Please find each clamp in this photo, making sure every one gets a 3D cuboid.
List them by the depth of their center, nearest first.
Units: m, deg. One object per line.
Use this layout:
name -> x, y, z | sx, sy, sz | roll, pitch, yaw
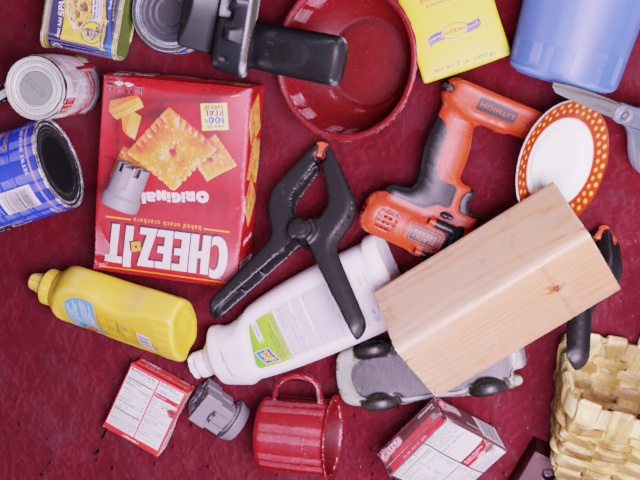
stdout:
clamp -> 0.243, 0.058, 1.073 | 0.120, 0.171, 0.039 | 1, 137, 45
clamp -> -0.007, 0.001, 1.091 | 0.165, 0.036, 0.210 | 14, 73, 18

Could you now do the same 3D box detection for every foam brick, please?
foam brick -> 0.232, 0.259, 1.133 | 0.053, 0.051, 0.078 | 27, 103, 5

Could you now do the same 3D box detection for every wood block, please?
wood block -> 0.168, 0.050, 1.030 | 0.206, 0.090, 0.090 | -32, 129, 10

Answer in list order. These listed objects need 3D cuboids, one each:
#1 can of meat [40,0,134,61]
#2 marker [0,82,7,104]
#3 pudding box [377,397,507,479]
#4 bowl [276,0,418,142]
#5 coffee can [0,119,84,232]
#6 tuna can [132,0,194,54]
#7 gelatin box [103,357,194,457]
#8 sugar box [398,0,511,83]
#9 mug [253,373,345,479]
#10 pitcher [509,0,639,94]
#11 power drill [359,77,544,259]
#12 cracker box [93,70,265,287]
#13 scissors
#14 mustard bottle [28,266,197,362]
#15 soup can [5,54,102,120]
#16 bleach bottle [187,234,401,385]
can of meat -> -0.241, -0.246, 1.129 | 0.084, 0.057, 0.102 | 13, 102, 6
marker -> -0.360, -0.159, 1.184 | 0.121, 0.020, 0.020 | -26, 94, 13
pudding box -> 0.130, 0.222, 1.122 | 0.113, 0.039, 0.090 | 32, 108, -36
bowl -> 0.036, -0.181, 1.077 | 0.162, 0.055, 0.162 | 5, 100, 30
coffee can -> -0.342, -0.063, 1.154 | 0.140, 0.102, 0.103 | -17, 96, 12
tuna can -> -0.154, -0.240, 1.126 | 0.086, 0.033, 0.086 | 2, 100, 10
gelatin box -> -0.194, 0.188, 1.208 | 0.073, 0.030, 0.089 | 27, 103, 6
sugar box -> 0.122, -0.255, 1.069 | 0.093, 0.048, 0.176 | -18, 97, 12
mug -> -0.024, 0.199, 1.149 | 0.081, 0.093, 0.117 | 2, 106, 15
pitcher -> 0.252, -0.268, 1.000 | 0.149, 0.144, 0.243 | 20, 106, 20
power drill -> 0.155, -0.057, 1.086 | 0.184, 0.057, 0.188 | 23, 100, -8
cracker box -> -0.151, -0.066, 1.136 | 0.164, 0.072, 0.214 | 7, 101, 9
scissors -> 0.289, -0.104, 1.025 | 0.201, 0.016, 0.096 | -2, 122, -27
mustard bottle -> -0.232, 0.072, 1.164 | 0.192, 0.096, 0.058 | 16, 62, 15
soup can -> -0.280, -0.162, 1.126 | 0.068, 0.102, 0.068 | 2, 100, 9
bleach bottle -> -0.032, 0.085, 1.147 | 0.251, 0.068, 0.102 | -23, 91, 16
